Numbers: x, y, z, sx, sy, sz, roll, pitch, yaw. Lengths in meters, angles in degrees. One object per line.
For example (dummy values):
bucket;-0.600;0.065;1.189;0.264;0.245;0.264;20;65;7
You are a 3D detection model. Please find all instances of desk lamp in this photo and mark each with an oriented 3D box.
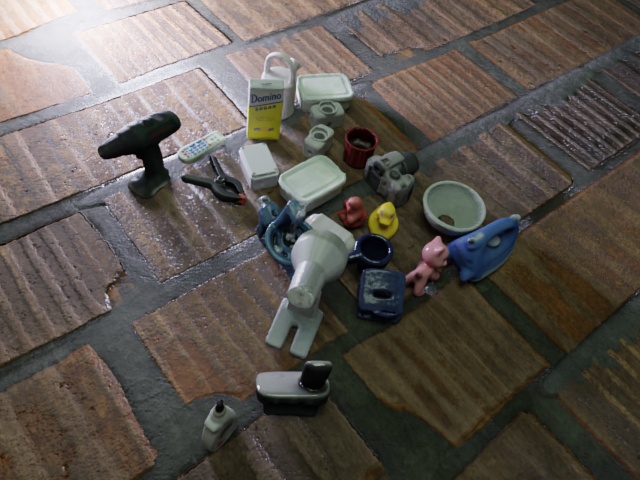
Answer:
desk lamp;-0.026;0.109;1.208;0.118;0.213;0.203;19;53;5

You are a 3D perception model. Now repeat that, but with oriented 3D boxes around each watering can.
watering can;-0.113;-0.449;1.614;0.101;0.194;0.173;11;53;-1

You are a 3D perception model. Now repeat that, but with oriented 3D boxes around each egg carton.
egg carton;0.013;0.005;1.381;0.150;0.069;0.107;34;56;15

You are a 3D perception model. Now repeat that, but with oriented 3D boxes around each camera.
camera;0.211;-0.184;1.533;0.137;0.101;0.143;-27;62;-26

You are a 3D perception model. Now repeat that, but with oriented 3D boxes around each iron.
iron;0.423;-0.005;1.413;0.259;0.141;0.118;-28;63;-26

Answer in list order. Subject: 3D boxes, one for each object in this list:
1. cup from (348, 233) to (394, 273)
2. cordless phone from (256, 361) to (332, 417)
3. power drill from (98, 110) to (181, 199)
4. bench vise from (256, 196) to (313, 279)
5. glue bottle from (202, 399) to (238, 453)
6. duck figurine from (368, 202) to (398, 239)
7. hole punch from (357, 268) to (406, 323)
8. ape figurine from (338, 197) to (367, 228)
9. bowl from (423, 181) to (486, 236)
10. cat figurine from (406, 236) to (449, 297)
cup;0.108;0.049;1.349;0.118;0.095;0.091;-17;58;-20
cordless phone;-0.048;0.267;1.106;0.148;0.185;0.094;0;54;-9
power drill;-0.423;-0.203;1.372;0.075;0.208;0.230;31;55;13
bench vise;-0.090;-0.031;1.296;0.207;0.220;0.122;39;57;18
glue bottle;-0.183;0.329;1.045;0.037;0.173;0.078;31;55;14
duck figurine;0.166;-0.061;1.445;0.077;0.086;0.104;15;53;2
hole punch;0.140;0.127;1.300;0.108;0.091;0.101;7;53;-4
ape figurine;0.084;-0.076;1.438;0.076;0.092;0.078;17;53;3
bowl;0.339;-0.070;1.488;0.167;0.075;0.167;5;53;-6
cat figurine;0.258;0.055;1.356;0.067;0.118;0.128;37;57;17
